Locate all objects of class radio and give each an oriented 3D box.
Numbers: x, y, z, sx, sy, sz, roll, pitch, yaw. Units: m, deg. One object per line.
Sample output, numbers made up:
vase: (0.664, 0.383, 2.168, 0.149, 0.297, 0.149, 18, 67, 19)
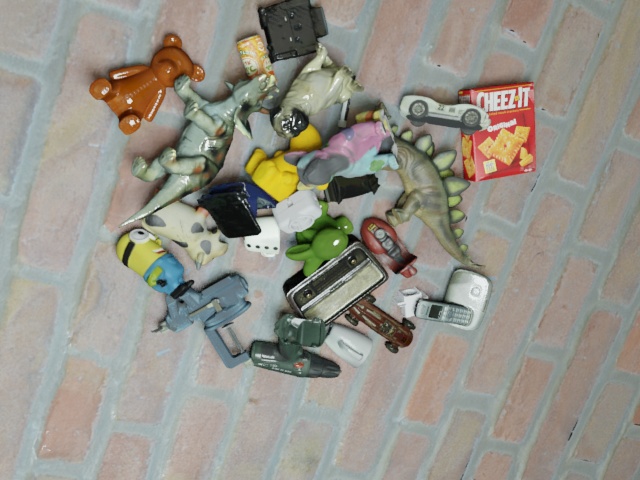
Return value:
radio: (0.032, 0.099, 1.264, 0.229, 0.073, 0.131, -37, 109, -3)

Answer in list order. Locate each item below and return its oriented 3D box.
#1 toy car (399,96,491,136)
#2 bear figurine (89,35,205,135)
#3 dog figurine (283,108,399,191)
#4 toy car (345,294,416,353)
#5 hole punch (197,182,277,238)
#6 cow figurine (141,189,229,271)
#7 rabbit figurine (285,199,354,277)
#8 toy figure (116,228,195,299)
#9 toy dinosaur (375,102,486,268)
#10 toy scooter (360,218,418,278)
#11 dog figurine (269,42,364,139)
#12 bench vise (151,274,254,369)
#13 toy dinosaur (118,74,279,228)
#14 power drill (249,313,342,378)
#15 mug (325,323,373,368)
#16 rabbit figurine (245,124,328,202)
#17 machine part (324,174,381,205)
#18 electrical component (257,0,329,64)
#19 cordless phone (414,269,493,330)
toy car: (0.277, -0.278, 1.195, 0.202, 0.073, 0.056, 12, 86, 13)
bear figurine: (-0.331, -0.309, 1.058, 0.196, 0.132, 0.120, -33, 111, 3)
dog figurine: (0.041, -0.177, 1.098, 0.219, 0.192, 0.108, -16, 117, 15)
toy car: (0.150, 0.204, 1.330, 0.202, 0.053, 0.089, 36, 96, -19)
hole punch: (-0.167, -0.076, 1.121, 0.092, 0.142, 0.115, -57, 131, -37)
cow figurine: (-0.288, -0.017, 1.159, 0.195, 0.085, 0.127, 26, 90, -20)
rabbit figurine: (-0.002, -0.004, 1.180, 0.159, 0.170, 0.121, -44, 109, 0)
toy figure: (-0.353, 0.053, 1.136, 0.089, 0.082, 0.180, -43, 85, -8)
toy dinosaur: (0.245, -0.107, 1.247, 0.199, 0.105, 0.470, -28, 107, -5)
toy scooter: (0.170, 0.028, 1.247, 0.075, 0.135, 0.183, -42, 107, 1)
dog figurine: (-0.017, -0.287, 1.122, 0.121, 0.172, 0.190, 44, 99, 22)
bench vise: (-0.235, 0.195, 1.200, 0.224, 0.129, 0.240, -31, 98, -11)
toy dinosaur: (-0.243, -0.181, 1.087, 0.192, 0.131, 0.404, 25, 102, -49)
power drill: (-0.042, 0.252, 1.242, 0.232, 0.207, 0.086, 10, 58, -7)
mug: (0.062, 0.253, 1.297, 0.107, 0.109, 0.080, 32, 101, -4)
rabbit figurine: (-0.052, -0.164, 1.159, 0.162, 0.122, 0.173, 35, 93, -23)
machine part: (0.065, -0.124, 1.207, 0.139, 0.039, 0.084, -2, 101, 28)
electrical component: (-0.053, -0.442, 1.124, 0.134, 0.058, 0.114, -19, 109, -7)
cordless phone: (0.320, 0.139, 1.321, 0.184, 0.089, 0.146, 10, 101, -22)
